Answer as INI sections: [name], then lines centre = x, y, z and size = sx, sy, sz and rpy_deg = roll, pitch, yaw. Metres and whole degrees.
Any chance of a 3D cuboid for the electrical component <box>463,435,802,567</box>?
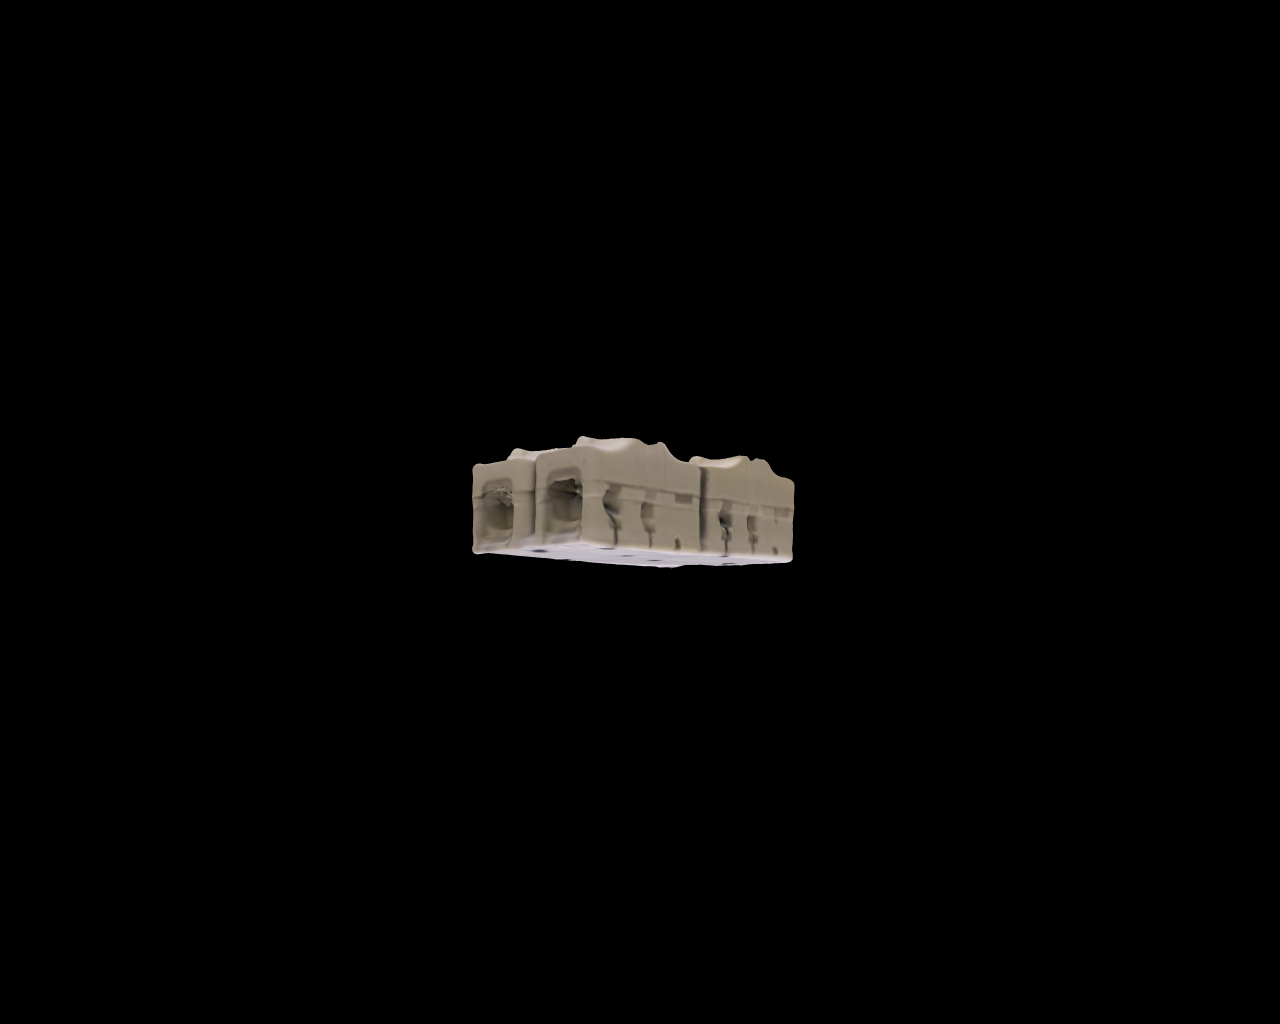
[electrical component]
centre = 0.001, -0.003, 0.650
size = 0.105, 0.060, 0.186
rpy_deg = -6, -9, 43
